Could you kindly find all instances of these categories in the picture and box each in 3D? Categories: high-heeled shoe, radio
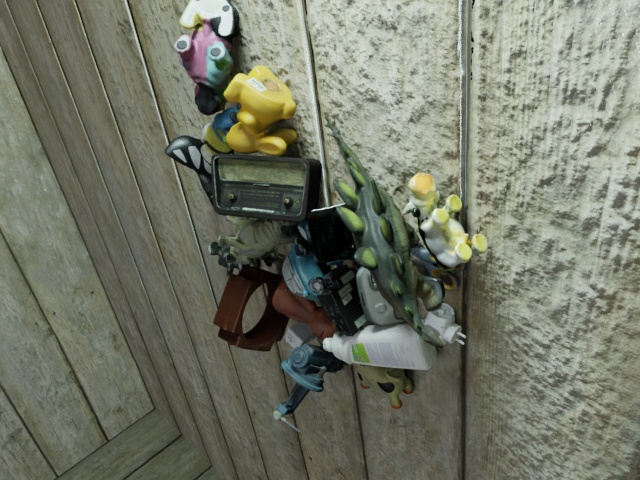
[{"bbox_3d":[-0.320,-0.161,1.387,0.086,0.145,0.248,33,138,34],"label":"high-heeled shoe"},{"bbox_3d":[-0.115,-0.110,1.125,0.230,0.073,0.131,7,100,23],"label":"radio"}]

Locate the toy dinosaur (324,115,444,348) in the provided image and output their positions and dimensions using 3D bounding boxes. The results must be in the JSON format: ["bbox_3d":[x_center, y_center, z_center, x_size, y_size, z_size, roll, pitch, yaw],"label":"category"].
[{"bbox_3d":[0.100,-0.024,0.922,0.198,0.105,0.472,49,-165,-53],"label":"toy dinosaur"}]

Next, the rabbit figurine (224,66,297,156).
[{"bbox_3d":[-0.123,-0.241,1.094,0.162,0.122,0.173,35,126,-5],"label":"rabbit figurine"}]

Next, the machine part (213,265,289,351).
[{"bbox_3d":[-0.165,0.175,1.380,0.087,0.201,0.201,16,85,35],"label":"machine part"}]

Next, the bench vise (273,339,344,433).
[{"bbox_3d":[-0.032,0.343,1.337,0.129,0.240,0.223,34,-178,22],"label":"bench vise"}]

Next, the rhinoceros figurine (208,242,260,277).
[{"bbox_3d":[-0.253,0.045,1.535,0.191,0.073,0.112,11,126,48],"label":"rhinoceros figurine"}]

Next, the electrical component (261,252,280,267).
[{"bbox_3d":[-0.144,0.021,1.405,0.102,0.045,0.078,63,175,-4],"label":"electrical component"}]

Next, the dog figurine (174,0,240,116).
[{"bbox_3d":[-0.223,-0.372,1.127,0.109,0.191,0.219,10,164,2],"label":"dog figurine"}]

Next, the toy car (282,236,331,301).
[{"bbox_3d":[-0.033,0.075,1.219,0.103,0.109,0.161,-29,89,17],"label":"toy car"}]

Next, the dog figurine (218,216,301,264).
[{"bbox_3d":[-0.128,0.002,1.298,0.191,0.121,0.172,3,161,9],"label":"dog figurine"}]

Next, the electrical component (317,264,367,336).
[{"bbox_3d":[0.062,0.122,1.153,0.058,0.115,0.134,-15,103,51],"label":"electrical component"}]

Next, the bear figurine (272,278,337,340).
[{"bbox_3d":[-0.012,0.159,1.306,0.196,0.132,0.120,25,139,14],"label":"bear figurine"}]

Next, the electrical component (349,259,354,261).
[{"bbox_3d":[0.062,0.002,1.138,0.063,0.021,0.094,-1,115,52],"label":"electrical component"}]

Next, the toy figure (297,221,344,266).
[{"bbox_3d":[-0.001,-0.004,1.167,0.058,0.064,0.154,-39,68,24],"label":"toy figure"}]

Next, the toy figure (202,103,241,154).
[{"bbox_3d":[-0.213,-0.248,1.238,0.180,0.082,0.089,-14,103,53],"label":"toy figure"}]

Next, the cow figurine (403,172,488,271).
[{"bbox_3d":[0.195,-0.030,0.902,0.167,0.068,0.098,58,151,6],"label":"cow figurine"}]

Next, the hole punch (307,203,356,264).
[{"bbox_3d":[0.042,-0.012,1.074,0.092,0.116,0.142,40,-140,-80],"label":"hole punch"}]

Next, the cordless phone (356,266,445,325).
[{"bbox_3d":[0.167,0.107,1.038,0.184,0.089,0.146,11,125,43],"label":"cordless phone"}]

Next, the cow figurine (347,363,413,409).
[{"bbox_3d":[0.118,0.289,1.245,0.195,0.085,0.127,26,141,42],"label":"cow figurine"}]
